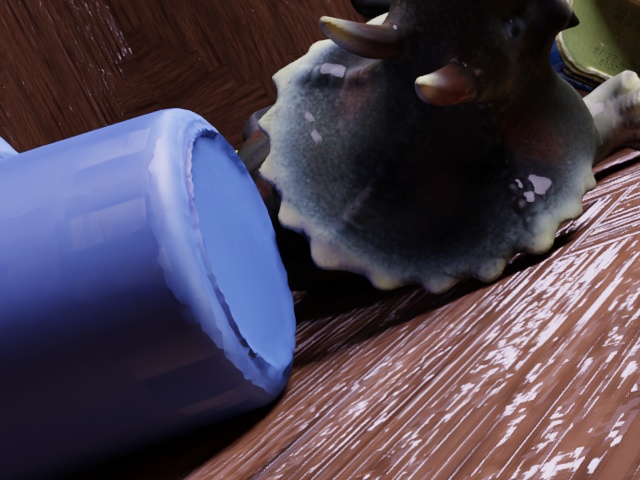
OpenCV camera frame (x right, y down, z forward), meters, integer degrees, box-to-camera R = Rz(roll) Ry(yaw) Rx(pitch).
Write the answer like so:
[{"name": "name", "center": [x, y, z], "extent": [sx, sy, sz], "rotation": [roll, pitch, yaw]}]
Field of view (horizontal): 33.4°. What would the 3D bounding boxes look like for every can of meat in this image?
[{"name": "can of meat", "center": [0.139, -0.093, 0.567], "extent": [0.102, 0.057, 0.084], "rotation": [16, -13, -25]}]

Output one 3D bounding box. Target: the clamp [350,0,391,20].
[{"name": "clamp", "center": [0.105, -0.122, 0.708], "extent": [0.210, 0.036, 0.165], "rotation": [11, -4, -10]}]

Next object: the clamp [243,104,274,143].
[{"name": "clamp", "center": [-0.025, -0.066, 0.817], "extent": [0.120, 0.039, 0.172], "rotation": [14, 19, -29]}]

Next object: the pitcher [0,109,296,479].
[{"name": "pitcher", "center": [-0.141, 0.029, 0.393], "extent": [0.243, 0.149, 0.145], "rotation": [-18, 38, 13]}]
